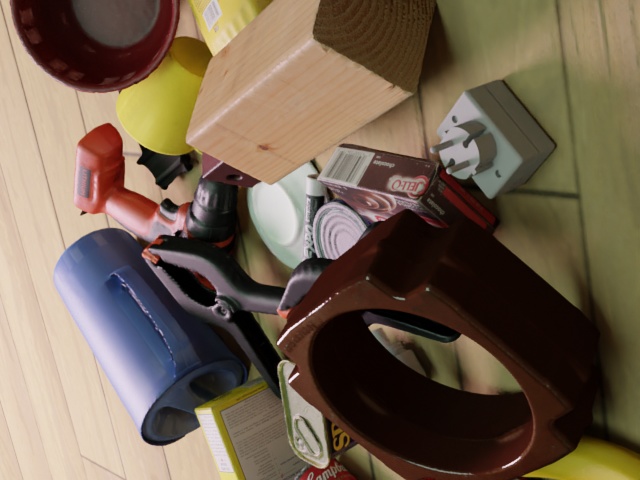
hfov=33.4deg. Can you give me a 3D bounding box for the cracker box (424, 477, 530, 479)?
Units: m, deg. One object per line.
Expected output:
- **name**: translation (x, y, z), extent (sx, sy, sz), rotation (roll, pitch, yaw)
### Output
- **cracker box**: translation (0.175, 0.280, 0.853), extent (0.214, 0.071, 0.164), rotation (18, 123, 46)

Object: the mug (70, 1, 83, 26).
- **mug**: translation (-0.212, -0.225, 1.073), extent (0.117, 0.093, 0.082), rotation (44, 155, -19)

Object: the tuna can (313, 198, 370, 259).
- **tuna can**: translation (0.033, 0.002, 0.916), extent (0.086, 0.033, 0.086), rotation (29, 129, 41)

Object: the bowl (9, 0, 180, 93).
- **bowl**: translation (-0.197, -0.218, 0.974), extent (0.162, 0.055, 0.162), rotation (3, 105, 11)

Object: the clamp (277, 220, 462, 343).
- **clamp**: translation (0.036, 0.050, 0.880), extent (0.120, 0.039, 0.172), rotation (52, 143, -12)

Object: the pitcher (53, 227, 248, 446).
- **pitcher**: translation (-0.198, 0.093, 1.186), extent (0.243, 0.144, 0.149), rotation (49, 112, 29)

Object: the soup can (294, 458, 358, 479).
- **soup can**: translation (0.025, 0.268, 1.042), extent (0.102, 0.068, 0.068), rotation (37, 135, 35)

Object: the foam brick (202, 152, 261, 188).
- **foam brick**: translation (-0.068, -0.087, 0.967), extent (0.078, 0.052, 0.051), rotation (-31, 56, 54)

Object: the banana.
- **banana**: translation (0.204, 0.177, 0.787), extent (0.198, 0.037, 0.069), rotation (19, 122, 46)

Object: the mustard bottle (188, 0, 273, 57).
- **mustard bottle**: translation (-0.098, -0.254, 0.925), extent (0.191, 0.058, 0.096), rotation (64, 151, 4)

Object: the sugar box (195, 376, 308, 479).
- **sugar box**: translation (-0.055, 0.238, 1.108), extent (0.048, 0.093, 0.176), rotation (-11, 99, 55)

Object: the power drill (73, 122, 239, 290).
- **power drill**: translation (-0.167, -0.041, 1.097), extent (0.188, 0.057, 0.185), rotation (36, 137, 16)

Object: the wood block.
- **wood block**: translation (-0.014, -0.128, 0.830), extent (0.207, 0.090, 0.090), rotation (-27, 43, 54)

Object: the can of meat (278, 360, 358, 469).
- **can of meat**: translation (0.015, 0.143, 0.972), extent (0.058, 0.083, 0.102), rotation (15, 120, 48)

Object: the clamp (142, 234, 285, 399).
- **clamp**: translation (-0.084, 0.069, 1.055), extent (0.210, 0.036, 0.165), rotation (29, 135, 12)

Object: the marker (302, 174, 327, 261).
- **marker**: translation (-0.006, 0.001, 0.956), extent (0.020, 0.020, 0.121), rotation (23, 116, 44)

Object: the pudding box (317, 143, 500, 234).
- **pudding box**: translation (0.067, -0.031, 0.811), extent (0.114, 0.039, 0.090), rotation (20, 166, 48)
